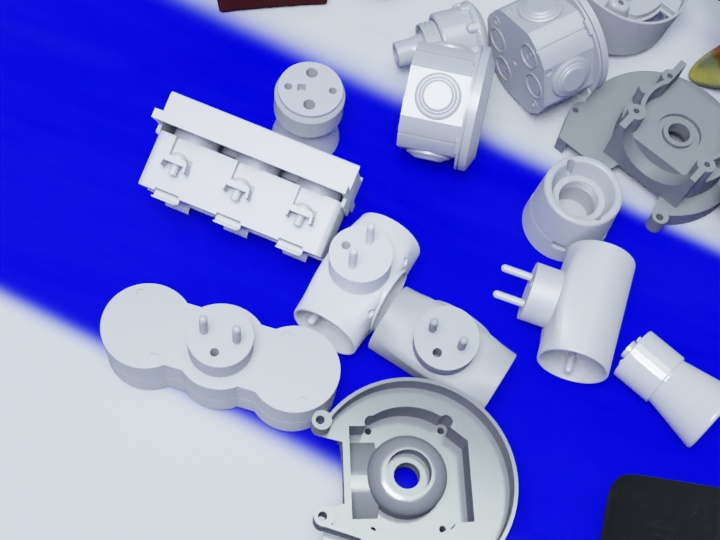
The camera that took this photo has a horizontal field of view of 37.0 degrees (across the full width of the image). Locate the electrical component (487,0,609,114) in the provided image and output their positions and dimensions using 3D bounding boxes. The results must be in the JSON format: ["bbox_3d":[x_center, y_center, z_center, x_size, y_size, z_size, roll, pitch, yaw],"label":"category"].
[{"bbox_3d":[0.124,-0.148,0.716,0.051,0.080,0.080,-27,71,-12],"label":"electrical component"}]

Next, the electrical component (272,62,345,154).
[{"bbox_3d":[-0.033,-0.100,0.688,0.045,0.055,0.045,3,65,-5],"label":"electrical component"}]

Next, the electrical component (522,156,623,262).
[{"bbox_3d":[0.136,-0.040,0.683,0.055,0.047,0.055,3,65,-5],"label":"electrical component"}]

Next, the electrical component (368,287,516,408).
[{"bbox_3d":[0.049,0.043,0.617,0.077,0.079,0.044,32,77,9],"label":"electrical component"}]

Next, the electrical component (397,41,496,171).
[{"bbox_3d":[0.055,-0.106,0.689,0.051,0.080,0.080,12,64,5],"label":"electrical component"}]

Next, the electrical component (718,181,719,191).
[{"bbox_3d":[0.274,-0.034,0.668,0.047,0.077,0.065,-30,108,-18],"label":"electrical component"}]

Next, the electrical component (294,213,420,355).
[{"bbox_3d":[0.000,0.000,0.631,0.044,0.079,0.077,29,65,11],"label":"electrical component"}]

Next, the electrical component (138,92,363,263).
[{"bbox_3d":[-0.067,-0.053,0.656,0.121,0.078,0.063,22,86,4],"label":"electrical component"}]

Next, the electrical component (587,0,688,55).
[{"bbox_3d":[0.182,-0.203,0.756,0.099,0.064,0.099,2,64,-5],"label":"electrical component"}]

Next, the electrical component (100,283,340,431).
[{"bbox_3d":[-0.078,0.043,0.605,0.138,0.073,0.052,16,64,1],"label":"electrical component"}]

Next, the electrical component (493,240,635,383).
[{"bbox_3d":[0.121,0.019,0.655,0.079,0.044,0.077,19,64,3],"label":"electrical component"}]

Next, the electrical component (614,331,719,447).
[{"bbox_3d":[0.186,0.068,0.643,0.065,0.044,0.044,42,67,18],"label":"electrical component"}]

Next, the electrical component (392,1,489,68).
[{"bbox_3d":[0.054,-0.153,0.730,0.062,0.048,0.048,-15,67,-5],"label":"electrical component"}]
